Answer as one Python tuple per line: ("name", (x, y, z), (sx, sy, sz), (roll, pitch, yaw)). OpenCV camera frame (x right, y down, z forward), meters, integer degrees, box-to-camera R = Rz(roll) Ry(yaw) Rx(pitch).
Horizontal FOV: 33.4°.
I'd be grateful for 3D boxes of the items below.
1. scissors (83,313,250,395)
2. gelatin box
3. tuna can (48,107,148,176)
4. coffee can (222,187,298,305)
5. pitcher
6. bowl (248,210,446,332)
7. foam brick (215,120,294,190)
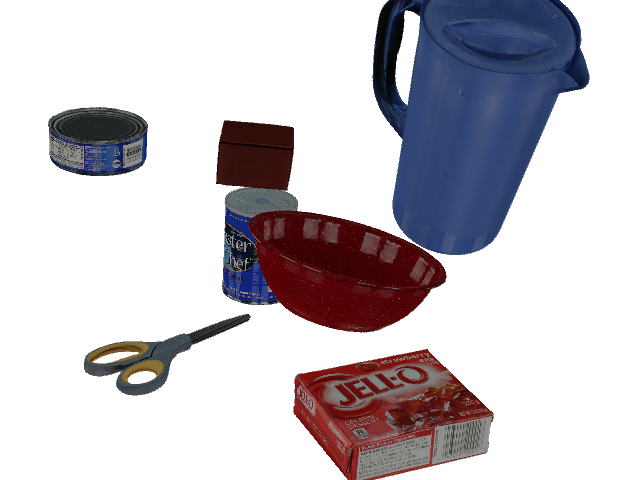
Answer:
("scissors", (-0.146, 0.119, 1.124), (0.201, 0.016, 0.096), (-10, 30, -27))
("gelatin box", (0.039, 0.095, 0.594), (0.089, 0.030, 0.073), (-7, 27, -24))
("tuna can", (-0.195, -0.087, 0.940), (0.086, 0.034, 0.086), (5, 26, -2))
("coffee can", (-0.087, 0.007, 1.518), (0.103, 0.140, 0.103), (4, 24, -2))
("pitcher", (0.125, -0.107, 0.953), (0.145, 0.149, 0.243), (-5, -41, -13))
("bowl", (0.016, 0.029, 0.847), (0.162, 0.055, 0.162), (13, 16, -4))
("foam brick", (-0.068, -0.090, 1.122), (0.078, 0.051, 0.053), (6, 31, -2))
